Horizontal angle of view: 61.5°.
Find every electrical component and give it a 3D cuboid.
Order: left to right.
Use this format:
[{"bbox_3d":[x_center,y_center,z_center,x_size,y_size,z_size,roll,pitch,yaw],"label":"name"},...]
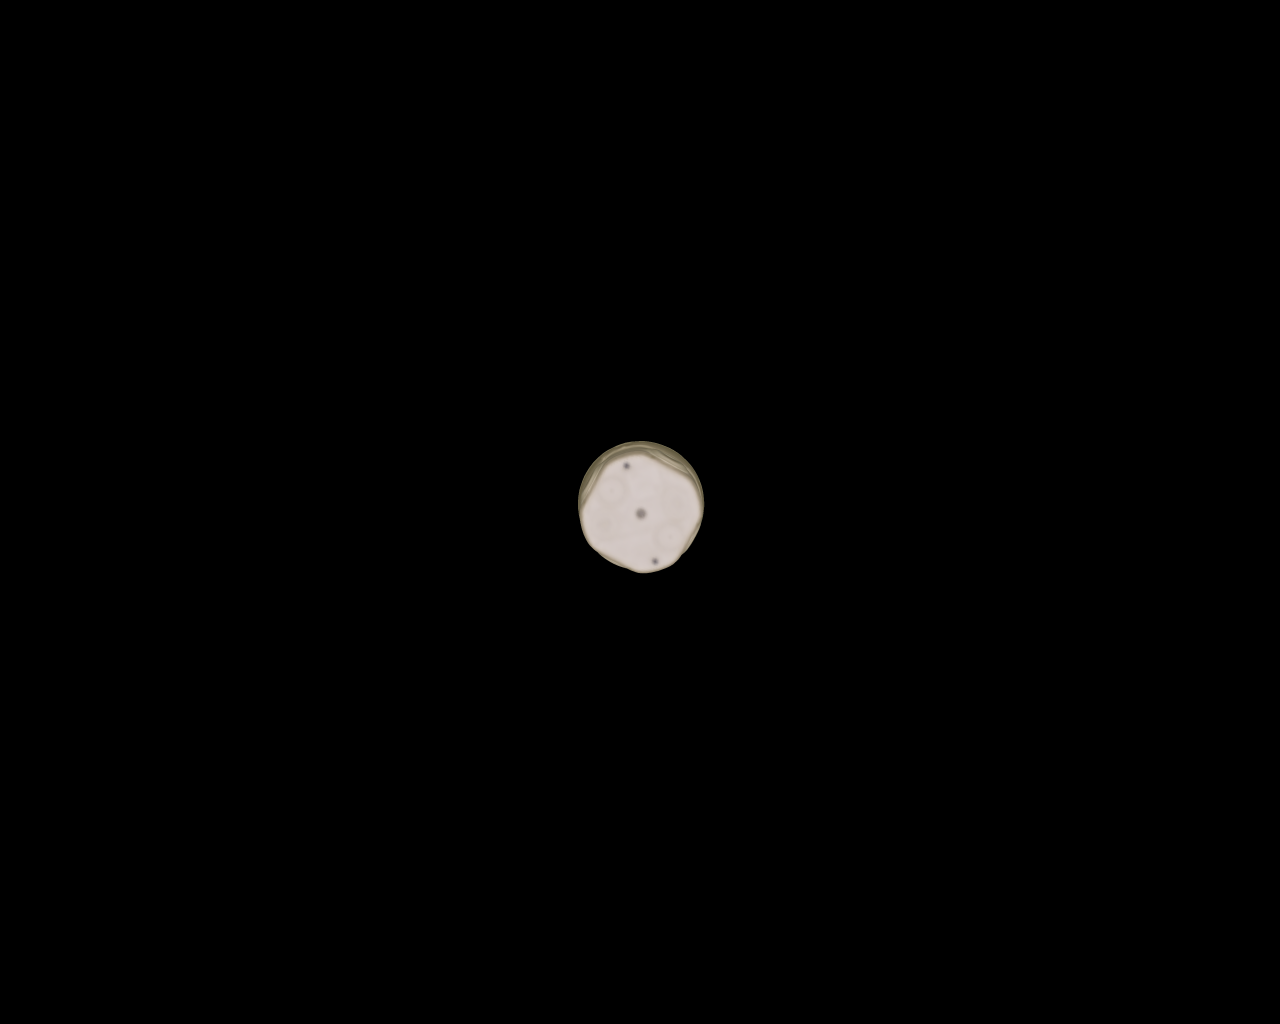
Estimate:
[{"bbox_3d":[0.001,-0.003,0.650,0.080,0.080,0.051,0,8,0],"label":"electrical component"}]
